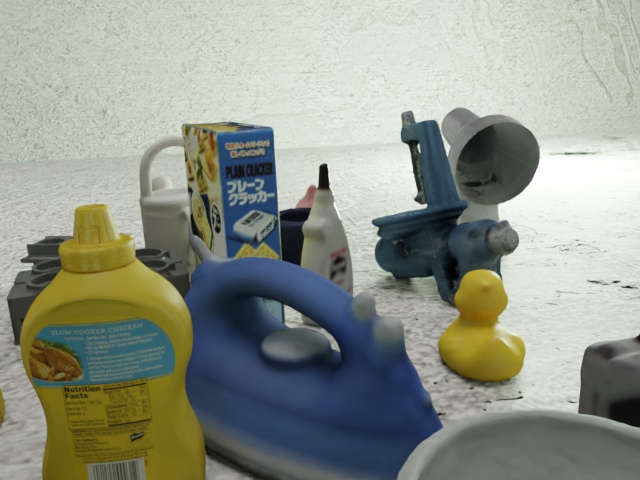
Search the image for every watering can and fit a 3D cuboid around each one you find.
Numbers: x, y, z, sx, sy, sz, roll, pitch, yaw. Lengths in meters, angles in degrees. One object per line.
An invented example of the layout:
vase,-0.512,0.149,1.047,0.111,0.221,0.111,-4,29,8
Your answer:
watering can,-0.202,-0.046,0.792,0.172,0.194,0.101,10,19,37

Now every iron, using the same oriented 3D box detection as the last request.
iron,-0.011,0.079,0.407,0.257,0.141,0.119,10,19,36

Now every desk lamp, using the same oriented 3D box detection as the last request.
desk lamp,0.225,-0.085,0.845,0.118,0.214,0.203,-4,15,-7

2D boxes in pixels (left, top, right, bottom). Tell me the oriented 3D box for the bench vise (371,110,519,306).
bench vise,0.153,-0.045,0.695,0.206,0.220,0.122,10,19,37

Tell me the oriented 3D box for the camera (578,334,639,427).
camera,0.259,0.106,0.354,0.143,0.101,0.136,-4,15,-7

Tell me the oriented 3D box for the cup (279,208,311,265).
cup,-0.034,0.011,0.751,0.117,0.095,0.092,3,16,18

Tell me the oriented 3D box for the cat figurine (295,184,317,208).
cat figurine,-0.025,-0.022,0.829,0.128,0.118,0.067,-10,17,-27

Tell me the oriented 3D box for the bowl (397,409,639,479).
bowl,0.116,0.150,0.256,0.167,0.075,0.167,-2,15,1

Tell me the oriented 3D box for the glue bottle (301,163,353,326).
glue bottle,0.006,0.002,0.628,0.037,0.173,0.078,6,17,28

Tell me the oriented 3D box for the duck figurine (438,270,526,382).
duck figurine,0.148,0.071,0.522,0.077,0.086,0.104,-1,15,2
